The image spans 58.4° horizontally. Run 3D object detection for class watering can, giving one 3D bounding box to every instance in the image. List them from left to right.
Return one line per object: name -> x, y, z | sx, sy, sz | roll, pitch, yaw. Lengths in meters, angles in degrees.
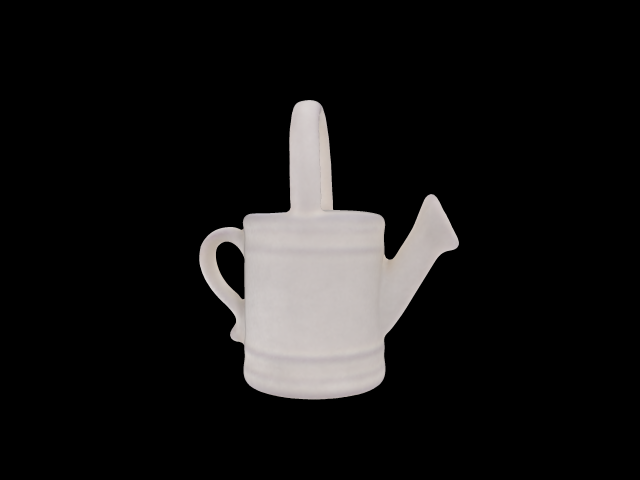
watering can -> 0.004, 0.001, 0.402 | 0.173, 0.194, 0.100 | -1, 2, -13
